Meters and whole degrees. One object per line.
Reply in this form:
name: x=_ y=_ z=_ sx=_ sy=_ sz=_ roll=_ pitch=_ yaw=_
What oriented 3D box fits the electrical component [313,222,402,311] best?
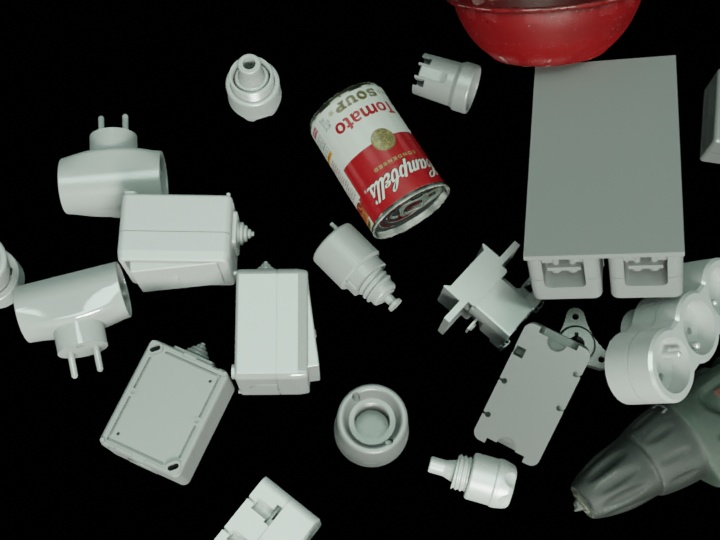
electrical component: x=0.000 y=0.000 z=0.812 sx=0.040 sy=0.040 sz=0.078 roll=-42 pitch=77 yaw=-13

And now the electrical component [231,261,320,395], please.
electrical component: x=-0.060 y=0.040 z=0.787 sx=0.061 sy=0.061 sz=0.096 roll=-1 pitch=72 yaw=-1

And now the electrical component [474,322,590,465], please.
electrical component: x=0.124 y=0.086 z=0.768 sx=0.050 sy=0.056 sz=0.089 roll=26 pitch=94 yaw=11

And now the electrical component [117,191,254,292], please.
electrical component: x=-0.128 y=-0.019 z=0.805 sx=0.096 sy=0.061 sz=0.061 roll=1 pitch=72 yaw=0

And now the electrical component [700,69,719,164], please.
electrical component: x=0.301 y=-0.126 z=0.836 sx=0.047 sy=0.076 sz=0.065 roll=9 pitch=72 yaw=2

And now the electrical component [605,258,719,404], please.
electrical component: x=0.216 y=0.045 z=0.785 sx=0.138 sy=0.074 sz=0.052 roll=-43 pitch=110 yaw=-35

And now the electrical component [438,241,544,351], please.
electrical component: x=0.098 y=0.022 z=0.805 sx=0.064 sy=0.042 sz=0.081 roll=42 pitch=77 yaw=10

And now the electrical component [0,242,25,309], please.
electrical component: x=-0.278 y=0.002 z=0.801 sx=0.045 sy=0.055 sz=0.045 roll=0 pitch=72 yaw=-1

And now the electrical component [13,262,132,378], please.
electrical component: x=-0.209 y=0.040 z=0.795 sx=0.077 sy=0.043 sz=0.079 roll=-14 pitch=73 yaw=-5

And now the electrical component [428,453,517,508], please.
electrical component: x=0.079 y=0.147 z=0.768 sx=0.061 sy=0.035 sz=0.035 roll=15 pitch=72 yaw=6

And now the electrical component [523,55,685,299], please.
electrical component: x=0.181 y=-0.068 z=0.793 sx=0.105 sy=0.060 sz=0.186 roll=-1 pitch=53 yaw=16

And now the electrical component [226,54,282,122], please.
electrical component: x=-0.085 y=-0.147 z=0.847 sx=0.043 sy=0.062 sz=0.043 roll=0 pitch=72 yaw=0

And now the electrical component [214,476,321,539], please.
electrical component: x=-0.070 y=0.198 z=0.741 sx=0.056 sy=0.050 sz=0.089 roll=36 pitch=75 yaw=12

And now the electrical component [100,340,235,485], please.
electrical component: x=-0.132 y=0.097 z=0.768 sx=0.062 sy=0.061 sz=0.096 roll=23 pitch=73 yaw=7

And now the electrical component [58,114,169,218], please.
electrical component: x=-0.191 y=-0.084 z=0.835 sx=0.077 sy=0.044 sz=0.079 roll=-5 pitch=72 yaw=-2

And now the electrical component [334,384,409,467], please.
electrical component: x=0.009 y=0.111 z=0.772 sx=0.055 sy=0.047 sz=0.055 roll=0 pitch=72 yaw=0

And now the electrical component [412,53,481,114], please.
electrical component: x=0.069 y=-0.151 z=0.862 sx=0.046 sy=0.040 sz=0.040 roll=19 pitch=73 yaw=11
